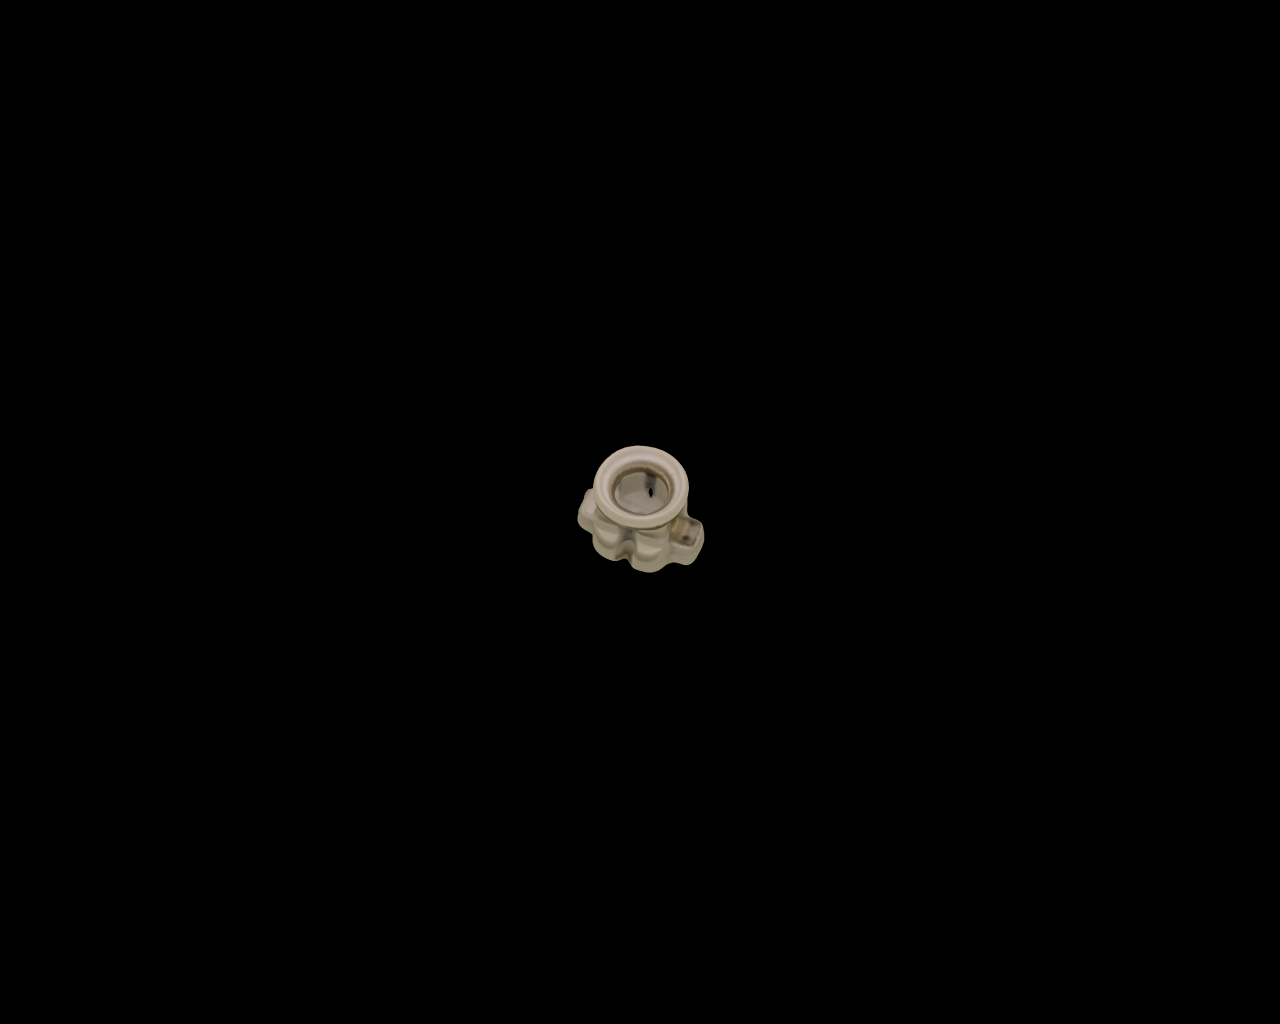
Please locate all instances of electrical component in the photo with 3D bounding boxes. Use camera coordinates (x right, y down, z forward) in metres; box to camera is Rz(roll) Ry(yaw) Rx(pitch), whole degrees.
[{"bbox_3d":[0.001,-0.003,0.650,0.078,0.058,0.056,20,-31,13],"label":"electrical component"}]
